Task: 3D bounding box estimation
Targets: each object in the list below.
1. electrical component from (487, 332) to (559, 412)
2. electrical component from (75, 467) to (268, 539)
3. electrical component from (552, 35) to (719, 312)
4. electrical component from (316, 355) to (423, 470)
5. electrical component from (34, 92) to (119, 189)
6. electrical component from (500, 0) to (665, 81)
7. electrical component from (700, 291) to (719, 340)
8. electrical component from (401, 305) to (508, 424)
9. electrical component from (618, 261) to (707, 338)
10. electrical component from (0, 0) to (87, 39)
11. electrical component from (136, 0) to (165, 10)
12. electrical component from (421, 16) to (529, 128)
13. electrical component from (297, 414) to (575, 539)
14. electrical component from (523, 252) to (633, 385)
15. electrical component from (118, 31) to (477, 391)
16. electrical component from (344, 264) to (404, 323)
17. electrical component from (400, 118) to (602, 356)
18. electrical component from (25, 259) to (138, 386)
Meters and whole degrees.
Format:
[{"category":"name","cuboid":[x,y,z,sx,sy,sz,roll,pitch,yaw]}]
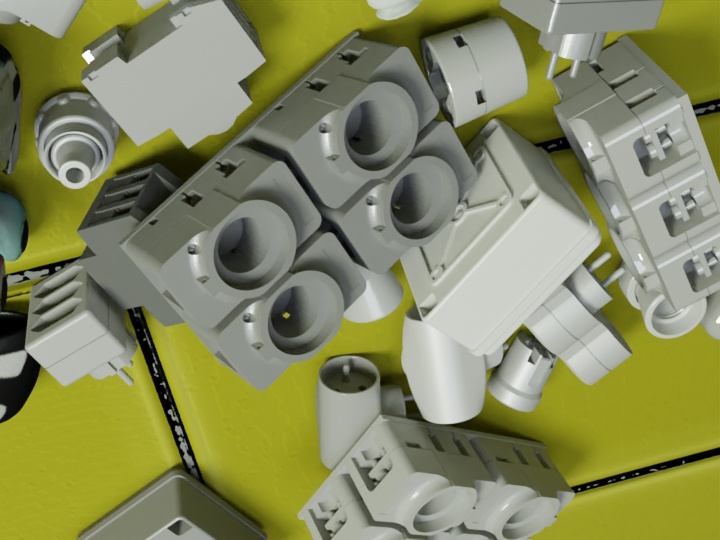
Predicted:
[{"category":"electrical component","cuboid":[0.120,0.074,0.786,0.040,0.040,0.046,16,113,-22]},{"category":"electrical component","cuboid":[-0.141,0.219,0.811,0.109,0.056,0.108,-36,124,12]},{"category":"electrical component","cuboid":[0.180,-0.057,0.678,0.062,0.089,0.150,-29,125,7]},{"category":"electrical component","cuboid":[0.010,0.102,0.776,0.079,0.043,0.077,-6,125,-10]},{"category":"electrical component","cuboid":[-0.160,-0.068,0.607,0.048,0.062,0.048,-6,125,-9]},{"category":"electrical component","cuboid":[0.125,-0.144,0.617,0.083,0.047,0.075,-10,128,-30]},{"category":"electrical component","cuboid":[0.289,0.028,0.781,0.095,0.059,0.053,19,118,-24]},{"category":"electrical component","cuboid":[0.073,0.057,0.756,0.079,0.044,0.077,-21,110,-30]},{"category":"electrical component","cuboid":[0.211,0.014,0.756,0.045,0.055,0.045,-6,125,-9]},{"category":"electrical component","cuboid":[-0.207,-0.188,0.487,0.186,0.105,0.060,29,113,-28]},{"category":"electrical component","cuboid":[-0.086,-0.174,0.564,0.081,0.043,0.043,-24,126,4]},{"category":"electrical component","cuboid":[0.068,-0.118,0.633,0.047,0.055,0.055,-21,126,-3]},{"category":"electrical component","cuboid":[0.063,0.176,0.798,0.186,0.060,0.105,17,120,-42]},{"category":"electrical component","cuboid":[0.149,0.017,0.744,0.074,0.052,0.138,-40,123,14]},{"category":"electrical component","cuboid":[-0.027,-0.033,0.617,0.186,0.060,0.105,-44,126,-14]},{"category":"electrical component","cuboid":[0.000,0.000,0.702,0.045,0.045,0.055,-21,125,1]},{"category":"electrical component","cuboid":[0.081,-0.022,0.668,0.056,0.108,0.108,31,112,-26]},{"category":"electrical component","cuboid":[-0.167,0.043,0.679,0.047,0.065,0.076,-30,125,8]}]
